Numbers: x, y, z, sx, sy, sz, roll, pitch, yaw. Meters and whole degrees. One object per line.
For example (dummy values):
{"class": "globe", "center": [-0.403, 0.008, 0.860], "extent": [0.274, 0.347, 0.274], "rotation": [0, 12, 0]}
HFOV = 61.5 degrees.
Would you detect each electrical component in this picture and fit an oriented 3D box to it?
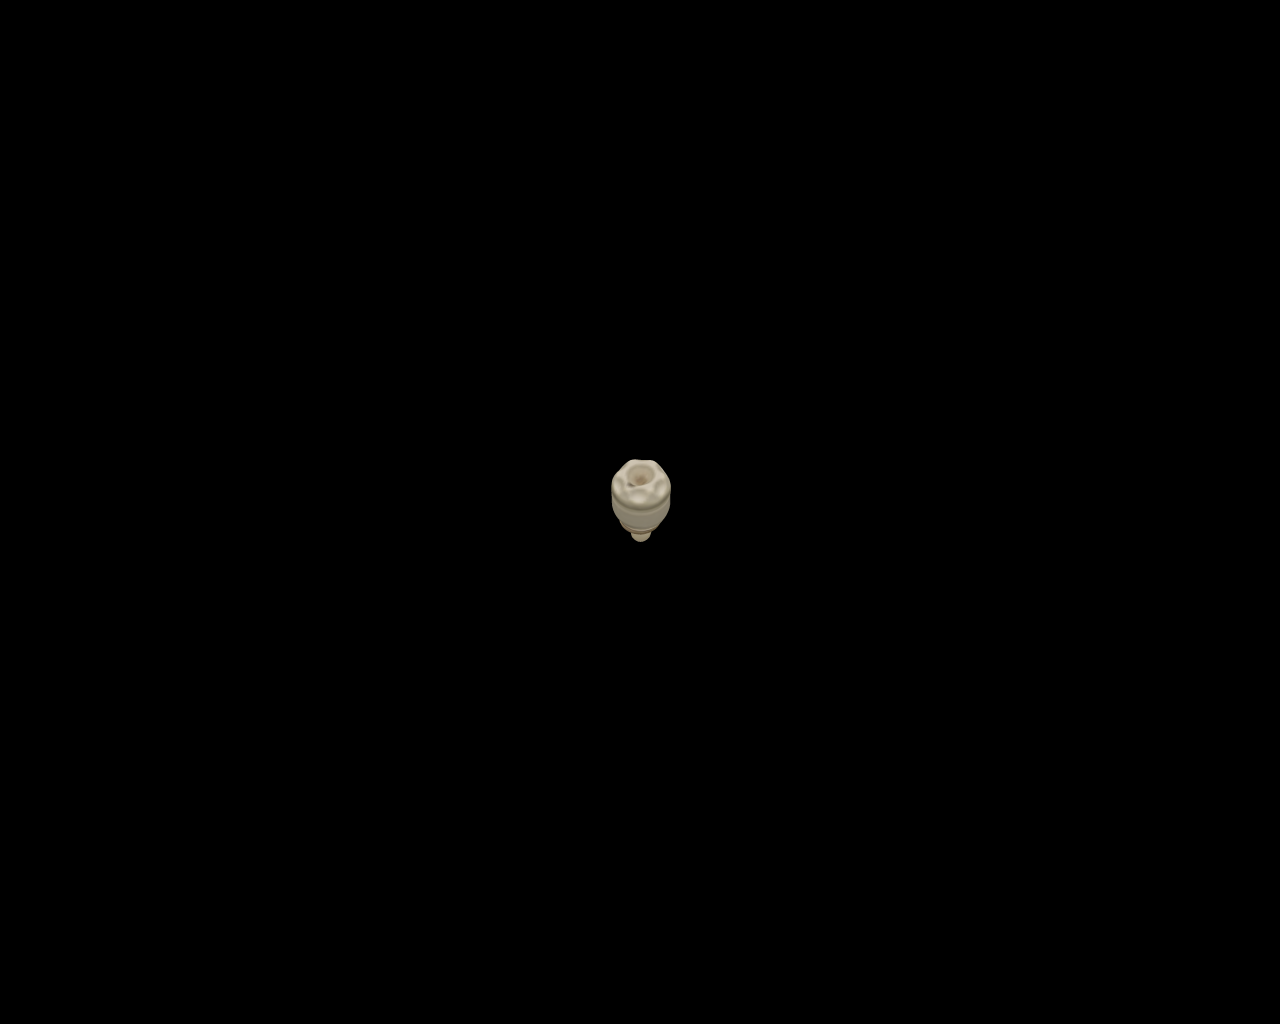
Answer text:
{"class": "electrical component", "center": [0.001, -0.003, 0.650], "extent": [0.035, 0.035, 0.061], "rotation": [0, -41, 0]}
